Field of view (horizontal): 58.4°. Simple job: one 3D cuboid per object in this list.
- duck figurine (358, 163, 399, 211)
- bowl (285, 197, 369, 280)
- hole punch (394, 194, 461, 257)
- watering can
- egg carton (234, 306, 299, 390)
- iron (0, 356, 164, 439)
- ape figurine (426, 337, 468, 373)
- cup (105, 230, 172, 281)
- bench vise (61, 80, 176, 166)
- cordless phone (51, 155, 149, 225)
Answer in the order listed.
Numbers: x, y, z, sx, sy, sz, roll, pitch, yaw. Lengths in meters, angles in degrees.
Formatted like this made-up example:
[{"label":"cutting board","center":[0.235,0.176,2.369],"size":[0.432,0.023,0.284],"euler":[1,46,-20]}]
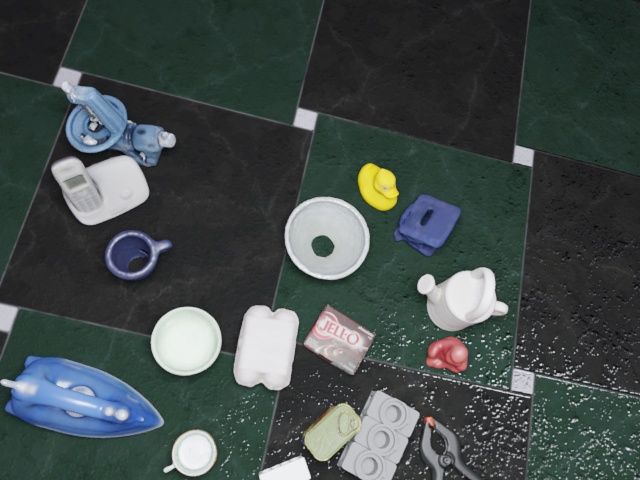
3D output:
[{"label":"duck figurine","center":[0.125,-0.119,1.178],"size":[0.077,0.086,0.104],"euler":[-29,80,-15]},{"label":"bowl","center":[0.010,0.004,1.130],"size":[0.167,0.074,0.167],"euler":[2,73,-8]},{"label":"hole punch","center":[0.217,-0.034,1.164],"size":[0.101,0.091,0.109],"euler":[33,72,2]},{"label":"watering can","center":[0.270,0.110,1.076],"size":[0.173,0.194,0.101],"euler":[-6,74,-10]},{"label":"egg carton","center":[-0.099,0.198,1.059],"size":[0.107,0.069,0.150],"euler":[9,72,-6]},{"label":"iron","center":[-0.392,0.271,0.954],"size":[0.258,0.141,0.119],"euler":[16,72,-4]},{"label":"ape figurine","center":[0.252,0.219,1.094],"size":[0.076,0.092,0.078],"euler":[-41,83,-17]},{"label":"cup","center":[-0.328,0.033,1.059],"size":[0.118,0.095,0.091],"euler":[-19,77,-14]},{"label":"bench vise","center":[-0.380,-0.227,1.062],"size":[0.207,0.219,0.121],"euler":[-6,74,-10]},{"label":"cordless phone","center":[-0.400,-0.111,1.043],"size":[0.148,0.185,0.094],"euler":[-30,80,-15]}]
